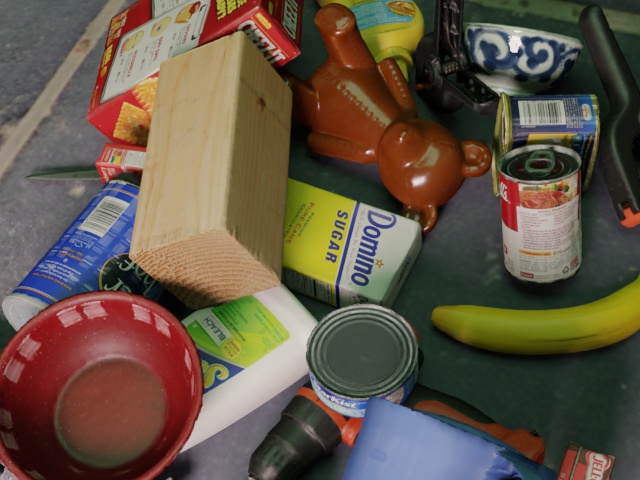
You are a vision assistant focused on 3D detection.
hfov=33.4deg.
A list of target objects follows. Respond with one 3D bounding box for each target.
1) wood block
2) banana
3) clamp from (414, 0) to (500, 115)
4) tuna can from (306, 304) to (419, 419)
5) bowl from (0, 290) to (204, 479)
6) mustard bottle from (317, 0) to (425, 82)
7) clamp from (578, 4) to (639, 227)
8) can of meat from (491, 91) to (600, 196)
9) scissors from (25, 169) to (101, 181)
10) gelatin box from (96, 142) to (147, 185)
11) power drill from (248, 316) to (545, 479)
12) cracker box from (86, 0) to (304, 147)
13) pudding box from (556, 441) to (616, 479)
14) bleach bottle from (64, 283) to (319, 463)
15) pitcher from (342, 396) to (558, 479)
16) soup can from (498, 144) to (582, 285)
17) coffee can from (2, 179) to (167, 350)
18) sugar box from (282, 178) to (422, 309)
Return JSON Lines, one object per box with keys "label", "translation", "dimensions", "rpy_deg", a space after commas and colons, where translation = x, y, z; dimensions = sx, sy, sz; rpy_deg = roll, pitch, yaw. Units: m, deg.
{"label": "wood block", "translation": [-0.085, -0.059, 0.887], "dimensions": [0.090, 0.090, 0.206], "rpy_deg": [-17, 50, 25]}
{"label": "banana", "translation": [0.195, 0.067, 0.892], "dimensions": [0.197, 0.037, 0.069], "rpy_deg": [-10, 31, -4]}
{"label": "clamp", "translation": [0.124, -0.154, 0.997], "dimensions": [0.039, 0.171, 0.120], "rpy_deg": [-12, 79, -5]}
{"label": "tuna can", "translation": [0.033, 0.093, 0.819], "dimensions": [0.086, 0.034, 0.086], "rpy_deg": [-3, 51, 4]}
{"label": "bowl", "translation": [-0.163, 0.121, 0.800], "dimensions": [0.162, 0.055, 0.162], "rpy_deg": [-2, 64, 3]}
{"label": "mustard bottle", "translation": [0.056, -0.227, 1.106], "dimensions": [0.096, 0.058, 0.192], "rpy_deg": [-11, 53, -9]}
{"label": "clamp", "translation": [0.308, -0.105, 0.986], "dimensions": [0.164, 0.036, 0.210], "rpy_deg": [16, 64, -20]}
{"label": "can of meat", "translation": [0.202, -0.086, 0.962], "dimensions": [0.084, 0.102, 0.057], "rpy_deg": [0, 53, 3]}
{"label": "scissors", "translation": [-0.179, -0.079, 1.047], "dimensions": [0.202, 0.016, 0.096], "rpy_deg": [10, 53, 13]}
{"label": "gelatin box", "translation": [-0.157, -0.047, 0.975], "dimensions": [0.073, 0.089, 0.030], "rpy_deg": [9, 56, 11]}
{"label": "power drill", "translation": [0.061, 0.161, 0.820], "dimensions": [0.188, 0.057, 0.184], "rpy_deg": [33, 66, 25]}
{"label": "cracker box", "translation": [-0.116, -0.196, 1.027], "dimensions": [0.214, 0.072, 0.164], "rpy_deg": [-26, 40, 26]}
{"label": "pudding box", "translation": [0.168, 0.205, 0.741], "dimensions": [0.039, 0.113, 0.090], "rpy_deg": [20, 58, 14]}
{"label": "bleach bottle", "translation": [-0.117, 0.130, 0.859], "dimensions": [0.250, 0.068, 0.103], "rpy_deg": [-36, 59, -17]}
{"label": "pitcher", "translation": [0.055, 0.232, 0.678], "dimensions": [0.145, 0.149, 0.243], "rpy_deg": [19, 80, 20]}
{"label": "soup can", "translation": [0.188, -0.021, 0.904], "dimensions": [0.068, 0.102, 0.068], "rpy_deg": [-7, 30, 4]}
{"label": "coffee can", "translation": [-0.186, 0.033, 0.910], "dimensions": [0.103, 0.103, 0.140], "rpy_deg": [23, 59, 21]}
{"label": "sugar box", "translation": [-0.006, 0.001, 0.952], "dimensions": [0.176, 0.048, 0.093], "rpy_deg": [18, 58, 19]}
